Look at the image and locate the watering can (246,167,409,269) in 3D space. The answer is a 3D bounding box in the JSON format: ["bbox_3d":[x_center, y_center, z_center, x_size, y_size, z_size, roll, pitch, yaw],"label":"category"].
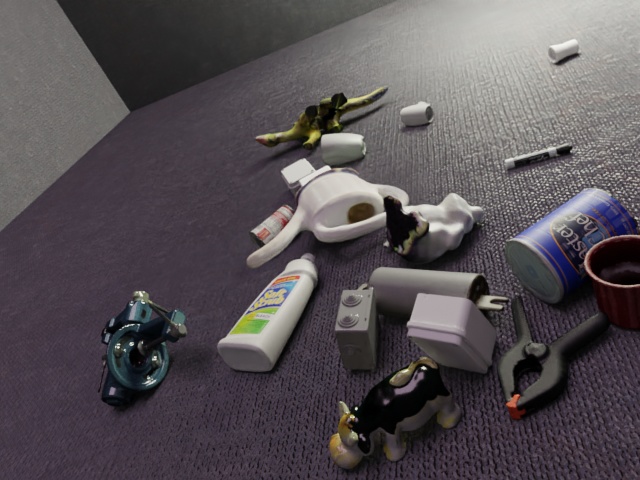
[{"bbox_3d":[0.003,-0.053,1.047,0.349,0.102,0.228,-18,29,-9],"label":"watering can"}]

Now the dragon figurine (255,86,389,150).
[{"bbox_3d":[-0.004,-0.376,1.585,0.413,0.120,0.244,-27,21,-17],"label":"dragon figurine"}]

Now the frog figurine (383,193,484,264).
[{"bbox_3d":[0.200,-0.022,0.901,0.160,0.122,0.138,-1,7,-30],"label":"frog figurine"}]
